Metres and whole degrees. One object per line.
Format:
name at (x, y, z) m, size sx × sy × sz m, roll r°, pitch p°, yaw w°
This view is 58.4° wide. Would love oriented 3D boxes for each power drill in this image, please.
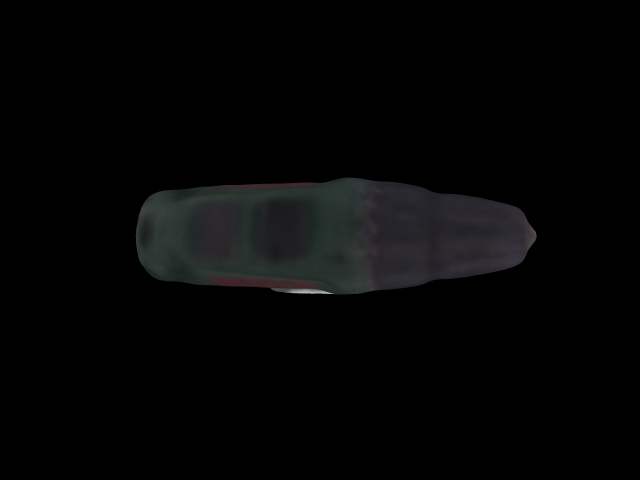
power drill at (0.004, 0.001, 0.400) m, size 0.229 × 0.208 × 0.076 m, roll 0°, pitch 85°, yaw 0°
